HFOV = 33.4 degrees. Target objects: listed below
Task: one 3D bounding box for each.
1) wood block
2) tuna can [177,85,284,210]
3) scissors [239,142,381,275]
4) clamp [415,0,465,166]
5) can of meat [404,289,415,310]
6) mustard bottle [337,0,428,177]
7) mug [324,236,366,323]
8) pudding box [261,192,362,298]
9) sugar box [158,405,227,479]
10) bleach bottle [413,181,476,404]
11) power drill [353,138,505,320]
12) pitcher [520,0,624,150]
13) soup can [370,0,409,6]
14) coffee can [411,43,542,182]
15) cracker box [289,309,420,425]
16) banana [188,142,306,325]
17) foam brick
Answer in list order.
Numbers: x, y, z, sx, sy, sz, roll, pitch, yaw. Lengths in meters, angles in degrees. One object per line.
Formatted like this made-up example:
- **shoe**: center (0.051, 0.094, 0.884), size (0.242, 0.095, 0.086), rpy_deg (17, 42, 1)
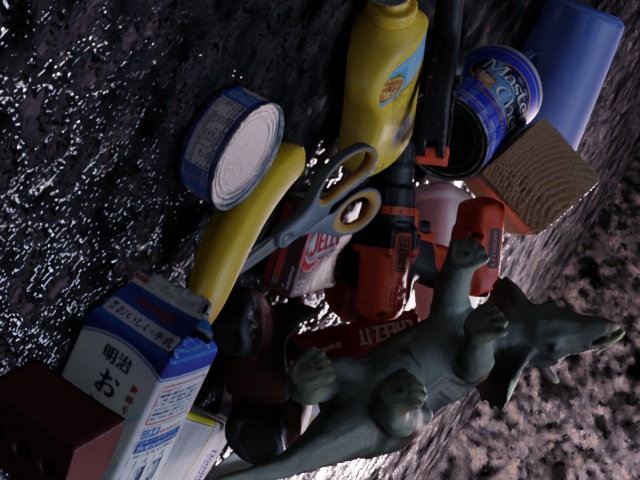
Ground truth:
- **wood block**: center (0.231, -0.067, 1.198), size (0.090, 0.091, 0.206), rpy_deg (-42, 179, 2)
- **tuna can**: center (-0.064, -0.066, 0.762), size (0.086, 0.034, 0.086), rpy_deg (-50, 160, -27)
- **scissors**: center (-0.018, 0.000, 0.920), size (0.201, 0.016, 0.096), rpy_deg (-46, 140, -4)
- **clamp**: center (0.116, -0.160, 0.991), size (0.164, 0.036, 0.210), rpy_deg (66, 31, -71)
- **can of meat**: center (0.107, 0.042, 1.356), size (0.083, 0.057, 0.102), rpy_deg (-29, 144, -61)
- **mustard bottle**: center (0.055, -0.147, 0.915), size (0.096, 0.058, 0.192), rpy_deg (-51, 160, -30)
- **mug**: center (0.047, 0.028, 1.145), size (0.081, 0.093, 0.117), rpy_deg (100, -9, -58)
- **pudding box**: center (-0.007, 0.001, 0.997), size (0.113, 0.039, 0.090), rpy_deg (-11, 121, -69)
- **sugar box**: center (-0.138, 0.188, 0.948), size (0.093, 0.048, 0.176), rpy_deg (-58, 166, -8)
- **bleach bottle**: center (0.146, 0.065, 1.255), size (0.102, 0.068, 0.251), rpy_deg (26, 61, -50)
- **power drill**: center (0.109, -0.012, 1.068), size (0.187, 0.057, 0.184), rpy_deg (3, 95, -45)
- **pitcher**: center (0.293, -0.193, 1.396), size (0.149, 0.145, 0.243), rpy_deg (-42, 154, -73)
- **soup can**: center (0.073, -0.229, 0.814), size (0.102, 0.068, 0.068), rpy_deg (-45, 157, -39)
- **coffee can**: center (0.164, -0.139, 1.146), size (0.140, 0.103, 0.103), rpy_deg (-41, 155, -44)
- **cracker box**: center (0.036, 0.160, 1.195), size (0.164, 0.072, 0.214), rpy_deg (-13, 153, -2)
- **banana**: center (-0.052, -0.018, 0.826), size (0.197, 0.037, 0.069), rpy_deg (-57, 146, -39)
- **foam brick**: center (-0.176, 0.125, 0.689), size (0.051, 0.078, 0.053), rpy_deg (-30, 146, -59)
